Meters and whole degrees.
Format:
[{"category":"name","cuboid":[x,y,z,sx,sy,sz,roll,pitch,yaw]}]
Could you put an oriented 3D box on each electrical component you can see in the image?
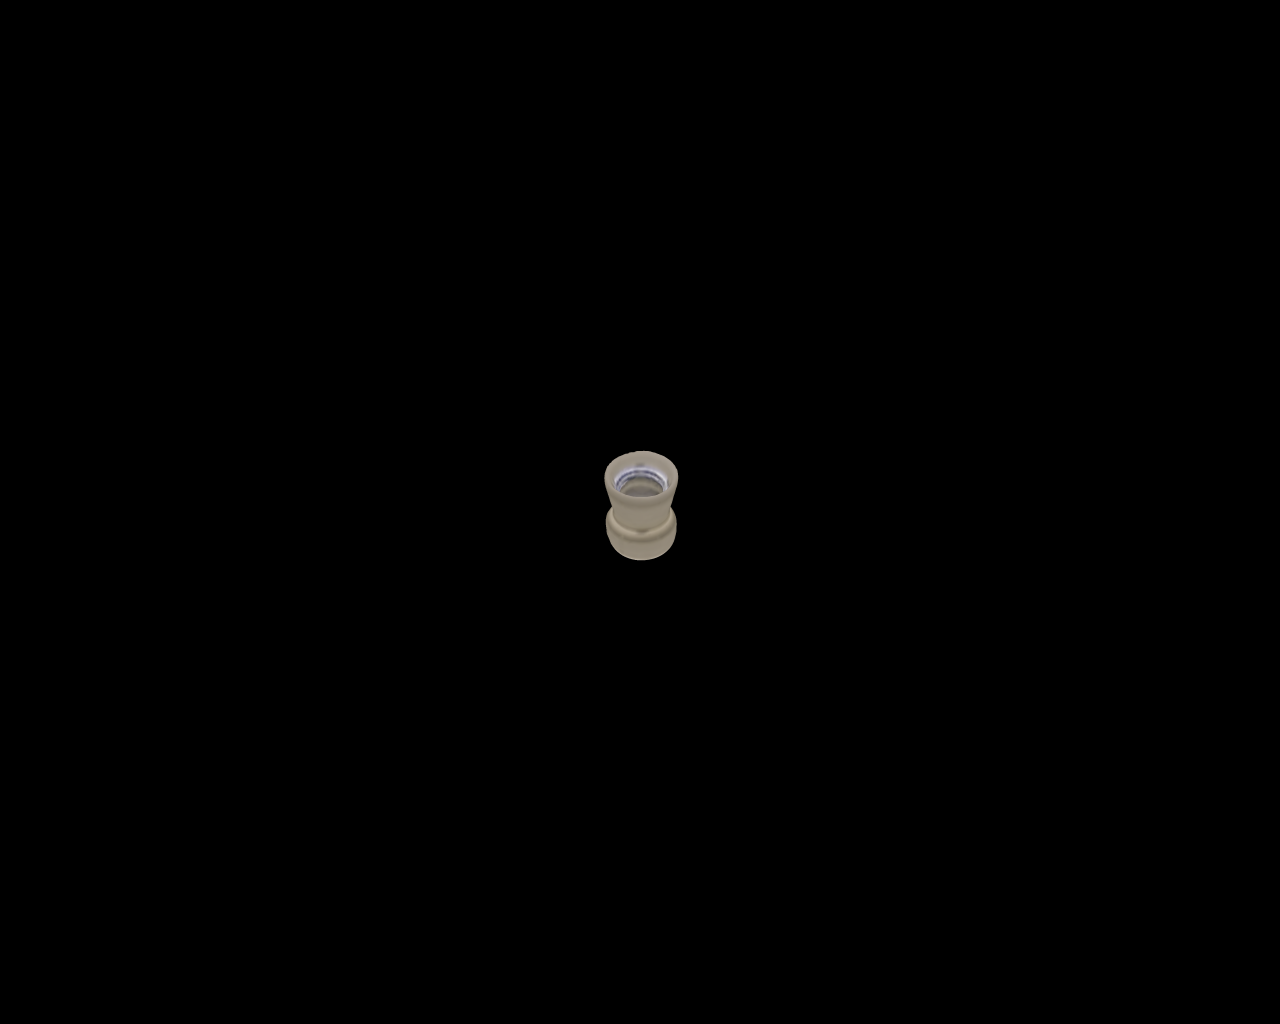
[{"category":"electrical component","cuboid":[0.001,-0.003,0.650,0.045,0.055,0.045,0,43,0]}]
